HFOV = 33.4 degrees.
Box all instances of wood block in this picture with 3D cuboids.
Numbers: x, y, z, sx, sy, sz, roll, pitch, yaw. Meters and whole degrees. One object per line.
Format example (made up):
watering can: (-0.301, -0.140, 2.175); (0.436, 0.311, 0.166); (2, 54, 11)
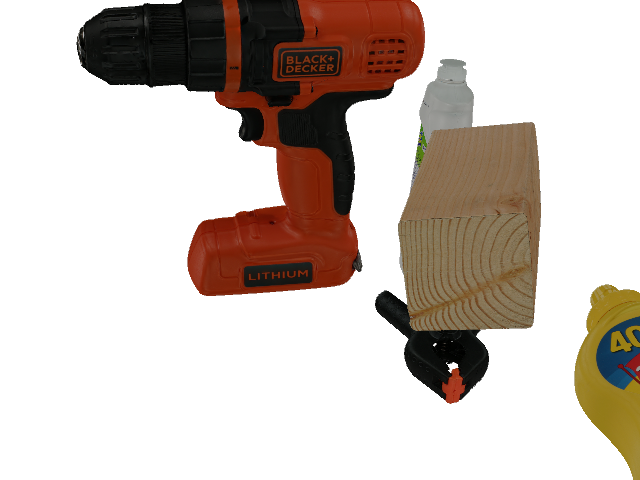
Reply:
wood block: (0.124, -0.017, 0.837); (0.091, 0.090, 0.206); (-3, 23, 14)

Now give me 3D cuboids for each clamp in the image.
clamp: (0.127, 0.095, 1.030); (0.120, 0.039, 0.171); (-7, 31, -7)

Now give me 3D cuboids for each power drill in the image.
power drill: (-0.040, -0.053, 0.609); (0.184, 0.188, 0.057); (-3, 42, -9)

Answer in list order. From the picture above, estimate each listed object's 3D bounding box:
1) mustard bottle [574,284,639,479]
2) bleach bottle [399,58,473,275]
mustard bottle: (0.198, 0.088, 0.599); (0.096, 0.058, 0.192); (-10, 35, -7)
bleach bottle: (0.135, -0.073, 1.182); (0.068, 0.251, 0.102); (-1, 25, -10)
